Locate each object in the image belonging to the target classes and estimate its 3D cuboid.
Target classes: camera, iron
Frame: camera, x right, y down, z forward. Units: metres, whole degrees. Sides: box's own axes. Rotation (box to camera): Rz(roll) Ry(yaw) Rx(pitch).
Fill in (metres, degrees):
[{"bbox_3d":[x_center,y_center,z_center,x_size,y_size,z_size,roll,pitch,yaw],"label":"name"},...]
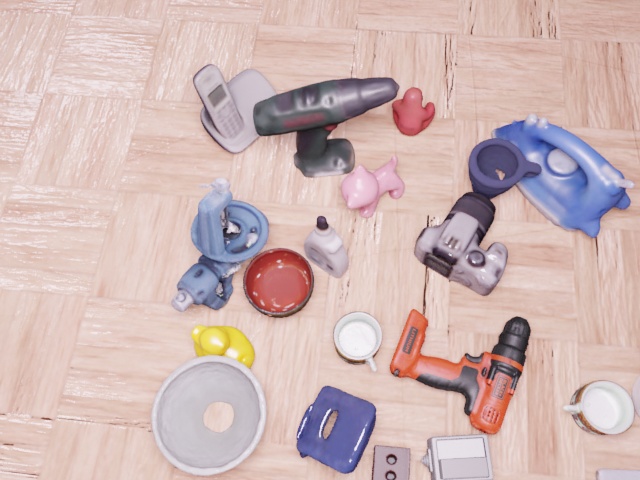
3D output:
[{"bbox_3d":[0.243,-0.005,0.919,0.143,0.101,0.137,30,72,14],"label":"camera"},{"bbox_3d":[0.392,-0.133,0.941,0.119,0.141,0.258,-40,71,-12],"label":"iron"}]

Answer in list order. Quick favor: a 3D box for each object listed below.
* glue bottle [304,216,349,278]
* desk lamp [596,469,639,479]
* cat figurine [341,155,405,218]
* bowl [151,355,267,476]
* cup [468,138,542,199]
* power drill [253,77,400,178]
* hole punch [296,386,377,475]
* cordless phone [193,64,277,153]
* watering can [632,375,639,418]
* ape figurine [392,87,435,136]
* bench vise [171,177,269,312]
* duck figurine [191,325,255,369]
[{"bbox_3d":[0.008,0.003,0.889,0.078,0.173,0.037,36,74,16],"label":"glue bottle"},{"bbox_3d":[0.486,0.342,0.703,0.203,0.214,0.118,1,68,4],"label":"desk lamp"},{"bbox_3d":[0.083,-0.094,0.954,0.128,0.118,0.067,-37,70,-11],"label":"cat figurine"},{"bbox_3d":[-0.156,0.259,0.846,0.167,0.075,0.167,-1,68,3],"label":"bowl"},{"bbox_3d":[0.302,-0.109,0.961,0.117,0.095,0.092,6,68,6],"label":"cup"},{"bbox_3d":[0.011,-0.188,0.947,0.229,0.208,0.075,-7,67,0],"label":"power drill"},{"bbox_3d":[0.022,0.273,0.822,0.101,0.091,0.109,22,71,12],"label":"hole punch"},{"bbox_3d":[-0.147,-0.253,0.995,0.094,0.185,0.148,35,74,16],"label":"cordless phone"},{"bbox_3d":[0.517,0.209,0.766,0.172,0.194,0.101,35,74,16],"label":"watering can"},{"bbox_3d":[0.166,-0.237,1.022,0.077,0.092,0.076,23,71,12],"label":"ape figurine"},{"bbox_3d":[-0.150,0.012,0.868,0.121,0.220,0.207,11,69,8],"label":"bench vise"},{"bbox_3d":[-0.152,0.164,0.879,0.104,0.086,0.077,27,72,13],"label":"duck figurine"}]
